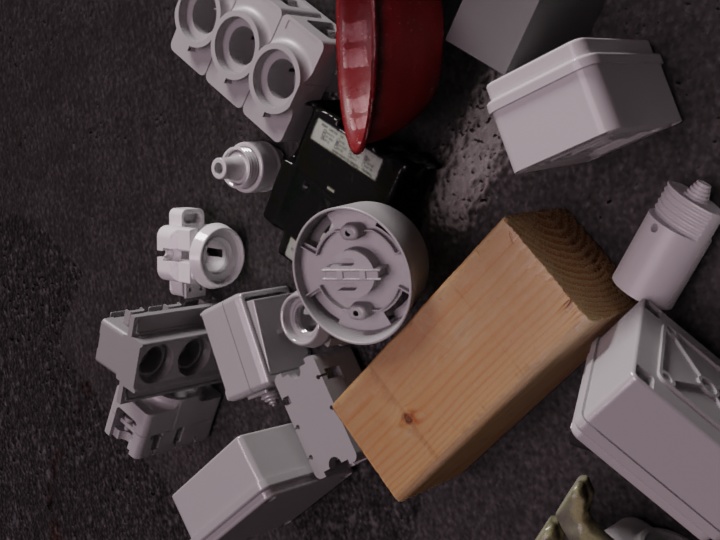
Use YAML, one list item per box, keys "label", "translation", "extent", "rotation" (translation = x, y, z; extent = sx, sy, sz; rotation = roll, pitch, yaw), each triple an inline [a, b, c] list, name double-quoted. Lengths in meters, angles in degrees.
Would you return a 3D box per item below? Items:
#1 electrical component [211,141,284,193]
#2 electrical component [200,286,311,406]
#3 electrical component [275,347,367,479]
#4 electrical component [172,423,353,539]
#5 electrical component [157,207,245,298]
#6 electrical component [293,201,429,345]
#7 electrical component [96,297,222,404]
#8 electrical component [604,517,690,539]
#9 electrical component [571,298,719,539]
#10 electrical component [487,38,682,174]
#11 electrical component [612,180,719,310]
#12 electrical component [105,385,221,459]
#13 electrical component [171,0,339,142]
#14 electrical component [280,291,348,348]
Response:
- label: "electrical component"
  translation: [-0.096, -0.086, 0.897]
  extent: [0.043, 0.062, 0.043]
  rotation: [6, 100, 38]
- label: "electrical component"
  translation: [-0.081, 0.066, 0.906]
  extent: [0.061, 0.062, 0.096]
  rotation: [-25, 80, 38]
- label: "electrical component"
  translation: [-0.018, 0.113, 0.865]
  extent: [0.050, 0.056, 0.089]
  rotation: [-34, 75, 36]
- label: "electrical component"
  translation: [-0.080, 0.175, 0.890]
  extent: [0.109, 0.109, 0.056]
  rotation: [-44, 66, 34]
- label: "electrical component"
  translation: [-0.139, -0.014, 0.946]
  extent: [0.057, 0.058, 0.078]
  rotation: [8, 101, 41]
- label: "electrical component"
  translation: [0.000, 0.000, 0.763]
  extent: [0.099, 0.064, 0.099]
  rotation: [6, 106, 20]
- label: "electrical component"
  translation: [-0.161, 0.064, 0.932]
  extent: [0.063, 0.121, 0.078]
  rotation: [26, 112, 36]
- label: "electrical component"
  translation: [0.197, 0.210, 0.707]
  extent: [0.095, 0.054, 0.059]
  rotation: [35, 116, 30]
- label: "electrical component"
  translation: [0.188, 0.086, 0.642]
  extent: [0.109, 0.108, 0.056]
  rotation: [39, 119, -1]
- label: "electrical component"
  translation: [0.141, -0.104, 0.673]
  extent: [0.078, 0.113, 0.057]
  rotation: [-23, 84, 38]
- label: "electrical component"
  translation: [0.198, -0.020, 0.682]
  extent: [0.043, 0.043, 0.081]
  rotation: [38, 118, 29]
- label: "electrical component"
  translation: [-0.176, 0.125, 0.972]
  extent: [0.050, 0.089, 0.055]
  rotation: [34, 116, 31]
- label: "electrical component"
  translation: [-0.080, -0.180, 0.872]
  extent: [0.150, 0.062, 0.089]
  rotation: [43, 120, 27]
- label: "electrical component"
  translation: [-0.030, 0.036, 0.865]
  extent: [0.066, 0.055, 0.048]
  rotation: [35, 116, 30]
